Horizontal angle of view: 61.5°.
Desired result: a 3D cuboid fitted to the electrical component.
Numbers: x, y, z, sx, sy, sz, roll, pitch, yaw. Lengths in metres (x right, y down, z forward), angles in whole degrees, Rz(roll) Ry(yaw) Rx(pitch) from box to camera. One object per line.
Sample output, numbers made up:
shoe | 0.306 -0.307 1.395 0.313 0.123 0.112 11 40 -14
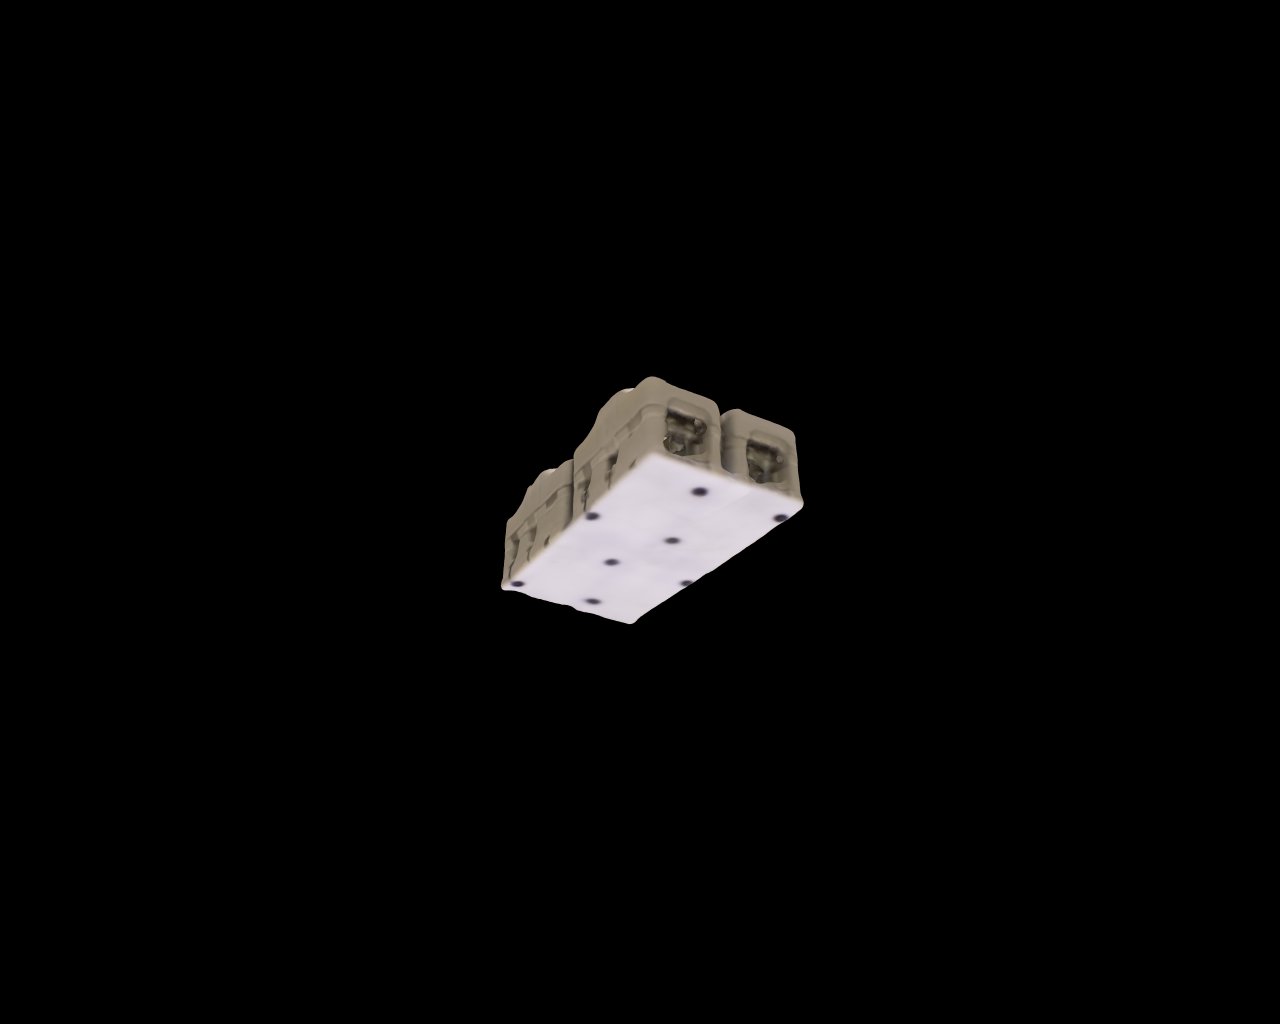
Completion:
electrical component | 0.001 -0.003 0.650 0.105 0.060 0.186 18 -35 -27
